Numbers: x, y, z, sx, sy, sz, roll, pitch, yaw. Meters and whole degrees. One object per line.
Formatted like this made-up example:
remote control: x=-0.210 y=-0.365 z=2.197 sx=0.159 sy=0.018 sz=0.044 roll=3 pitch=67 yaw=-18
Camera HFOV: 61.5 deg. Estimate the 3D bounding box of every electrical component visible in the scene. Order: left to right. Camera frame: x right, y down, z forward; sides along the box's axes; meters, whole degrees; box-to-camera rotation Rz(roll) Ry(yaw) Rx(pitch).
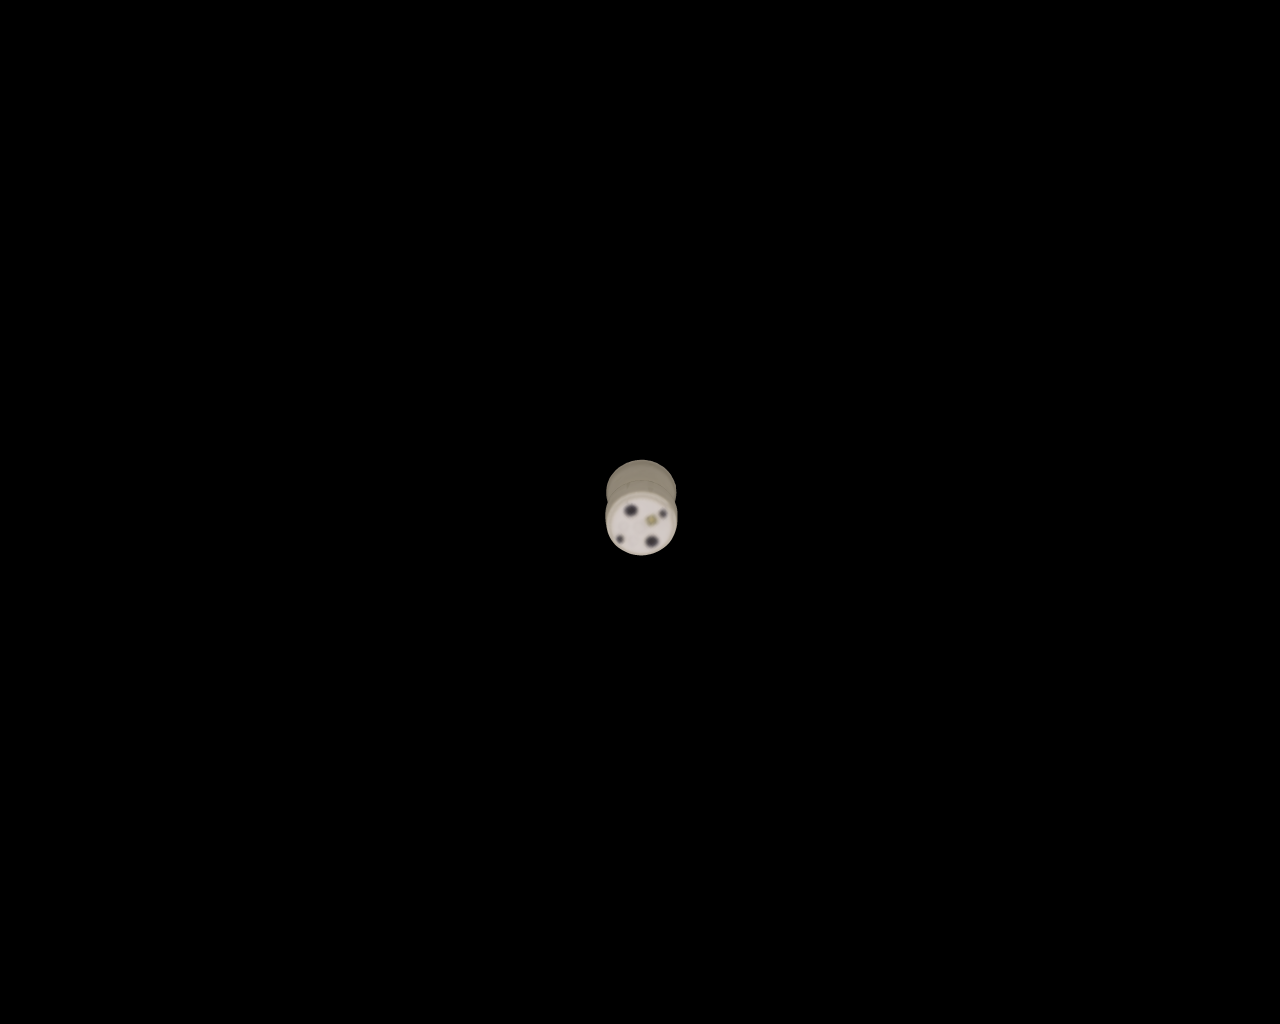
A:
electrical component: x=0.001 y=-0.003 z=0.650 sx=0.045 sy=0.044 sz=0.055 roll=0 pitch=23 yaw=0
